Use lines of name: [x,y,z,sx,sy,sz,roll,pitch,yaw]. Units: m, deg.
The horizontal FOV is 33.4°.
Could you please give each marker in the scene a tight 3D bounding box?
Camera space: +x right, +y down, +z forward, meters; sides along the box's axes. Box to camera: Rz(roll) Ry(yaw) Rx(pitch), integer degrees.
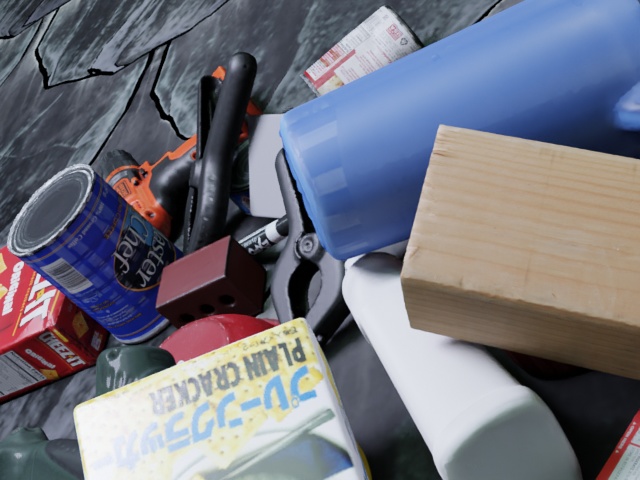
marker: [-0.048,-0.001,0.910,0.121,0.020,0.020,-28,33,51]

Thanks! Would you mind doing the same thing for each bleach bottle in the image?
bleach bottle: [0.066,0.070,0.669,0.068,0.102,0.251,-34,33,0]

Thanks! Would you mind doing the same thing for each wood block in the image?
wood block: [0.153,0.015,0.549,0.206,0.090,0.091,12,71,13]

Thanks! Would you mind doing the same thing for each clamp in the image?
clamp: [-0.005,0.001,0.824,0.120,0.039,0.171,13,83,48]
clamp: [-0.099,-0.063,0.967,0.165,0.036,0.210,-151,70,-74]

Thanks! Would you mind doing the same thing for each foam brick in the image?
foam brick: [-0.093,0.042,0.910,0.078,0.053,0.051,-26,38,26]

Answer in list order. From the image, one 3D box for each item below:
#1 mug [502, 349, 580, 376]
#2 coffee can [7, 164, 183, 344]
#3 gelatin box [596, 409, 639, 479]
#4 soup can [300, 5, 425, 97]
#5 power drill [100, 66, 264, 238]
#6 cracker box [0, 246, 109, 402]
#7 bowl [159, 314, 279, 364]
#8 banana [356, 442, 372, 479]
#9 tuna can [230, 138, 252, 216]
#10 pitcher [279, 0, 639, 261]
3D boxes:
mug: [0.142,0.031,0.651,0.117,0.081,0.093,7,58,49]
coffee can: [-0.195,0.014,0.967,0.103,0.140,0.103,-28,37,23]
gelatin box: [0.195,0.121,0.546,0.089,0.030,0.073,15,63,52]
soup can: [0.042,-0.156,0.971,0.102,0.068,0.068,-40,34,5]
power drill: [-0.147,-0.092,1.109,0.188,0.057,0.185,-44,37,5]
cracker box: [-0.303,0.073,1.078,0.214,0.072,0.164,-23,39,27]
bowl: [-0.091,0.114,0.829,0.162,0.055,0.162,-28,36,23]
banana: [-0.007,0.197,0.665,0.070,0.037,0.197,-7,51,36]
tuna can: [-0.052,-0.066,1.002,0.086,0.033,0.086,-27,37,22]
pitcher: [0.099,-0.082,0.722,0.243,0.149,0.145,-21,79,3]
